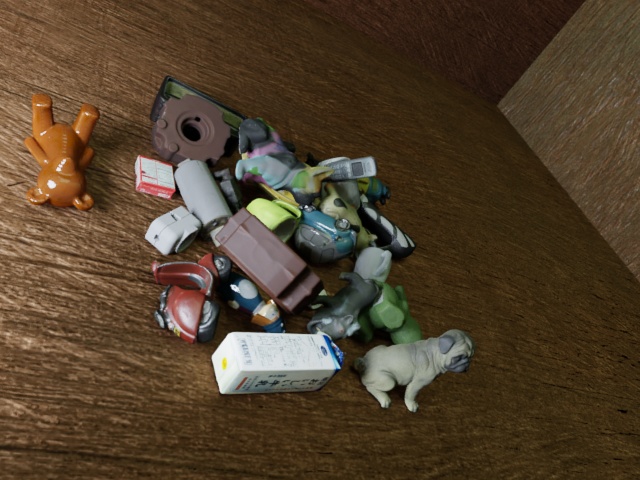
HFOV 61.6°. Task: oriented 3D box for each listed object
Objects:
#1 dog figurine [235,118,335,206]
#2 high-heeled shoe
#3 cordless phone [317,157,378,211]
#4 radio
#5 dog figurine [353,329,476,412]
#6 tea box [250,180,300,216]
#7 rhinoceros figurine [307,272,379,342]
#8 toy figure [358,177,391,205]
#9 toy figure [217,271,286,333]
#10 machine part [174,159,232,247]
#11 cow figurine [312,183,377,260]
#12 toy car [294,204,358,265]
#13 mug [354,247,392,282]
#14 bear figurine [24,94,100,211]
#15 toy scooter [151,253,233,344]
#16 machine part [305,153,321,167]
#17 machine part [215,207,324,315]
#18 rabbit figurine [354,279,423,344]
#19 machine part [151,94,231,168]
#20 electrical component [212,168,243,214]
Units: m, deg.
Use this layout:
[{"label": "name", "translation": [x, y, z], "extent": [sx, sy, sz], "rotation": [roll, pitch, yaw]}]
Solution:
[{"label": "dog figurine", "translation": [-0.076, -0.176, 1.217], "extent": [0.219, 0.108, 0.191], "rotation": [4, 78, -5]}, {"label": "high-heeled shoe", "translation": [0.163, -0.061, 1.445], "extent": [0.145, 0.086, 0.249], "rotation": [-9, 68, -30]}, {"label": "cordless phone", "translation": [0.081, -0.138, 1.346], "extent": [0.089, 0.184, 0.146], "rotation": [-20, 103, -43]}, {"label": "radio", "translation": [-0.299, -0.304, 1.338], "extent": [0.229, 0.073, 0.131], "rotation": [24, 34, -19]}, {"label": "dog figurine", "translation": [0.178, 0.220, 1.019], "extent": [0.172, 0.190, 0.121], "rotation": [16, 38, -27]}, {"label": "tea box", "translation": [-0.096, -0.148, 1.297], "extent": [0.170, 0.098, 0.068], "rotation": [41, -8, 6]}, {"label": "rhinoceros figurine", "translation": [0.041, 0.147, 1.054], "extent": [0.112, 0.073, 0.190], "rotation": [24, 54, 33]}, {"label": "toy figure", "translation": [0.114, -0.154, 1.538], "extent": [0.180, 0.082, 0.089], "rotation": [13, 28, -25]}, {"label": "toy figure", "translation": [-0.120, 0.122, 0.987], "extent": [0.154, 0.058, 0.064], "rotation": [40, 72, 3]}, {"label": "machine part", "translation": [-0.239, -0.083, 1.112], "extent": [0.079, 0.079, 0.243], "rotation": [2, 46, -42]}, {"label": "cow figurine", "translation": [0.068, -0.035, 1.306], "extent": [0.194, 0.085, 0.127], "rotation": [42, 21, -37]}, {"label": "toy car", "translation": [-0.003, -0.004, 1.218], "extent": [0.162, 0.109, 0.103], "rotation": [30, 52, 10]}, {"label": "mug", "translation": [0.124, 0.076, 1.236], "extent": [0.080, 0.109, 0.107], "rotation": [40, 45, -16]}, {"label": "bear figurine", "translation": [-0.455, -0.150, 0.948], "extent": [0.120, 0.131, 0.196], "rotation": [8, 36, -31]}, {"label": "toy scooter", "translation": [-0.228, 0.088, 0.906], "extent": [0.135, 0.075, 0.184], "rotation": [13, 45, -8]}, {"label": "machine part", "translation": [0.009, -0.173, 1.466], "extent": [0.039, 0.084, 0.139], "rotation": [-39, 83, -21]}, {"label": "machine part", "translation": [-0.091, 0.046, 0.993], "extent": [0.201, 0.087, 0.201], "rotation": [44, -6, 9]}, {"label": "rabbit figurine", "translation": [0.149, 0.173, 1.154], "extent": [0.170, 0.121, 0.159], "rotation": [44, 21, -23]}, {"label": "machine part", "translation": [-0.290, -0.244, 1.222], "extent": [0.179, 0.056, 0.179], "rotation": [9, 71, -27]}, {"label": "electrical component", "translation": [-0.198, -0.102, 1.165], "extent": [0.078, 0.045, 0.102], "rotation": [-87, 159, -70]}]
